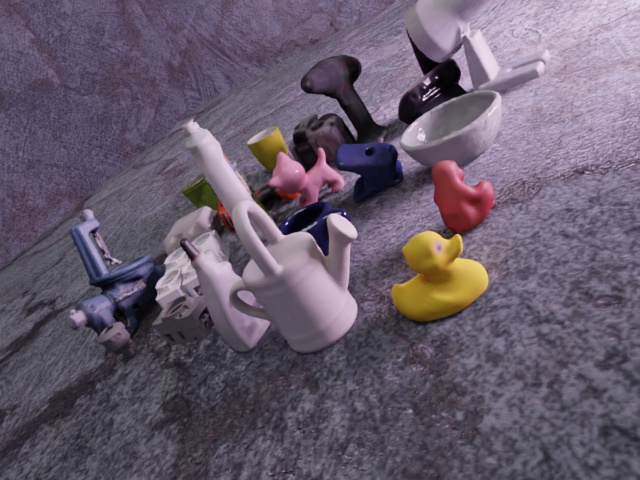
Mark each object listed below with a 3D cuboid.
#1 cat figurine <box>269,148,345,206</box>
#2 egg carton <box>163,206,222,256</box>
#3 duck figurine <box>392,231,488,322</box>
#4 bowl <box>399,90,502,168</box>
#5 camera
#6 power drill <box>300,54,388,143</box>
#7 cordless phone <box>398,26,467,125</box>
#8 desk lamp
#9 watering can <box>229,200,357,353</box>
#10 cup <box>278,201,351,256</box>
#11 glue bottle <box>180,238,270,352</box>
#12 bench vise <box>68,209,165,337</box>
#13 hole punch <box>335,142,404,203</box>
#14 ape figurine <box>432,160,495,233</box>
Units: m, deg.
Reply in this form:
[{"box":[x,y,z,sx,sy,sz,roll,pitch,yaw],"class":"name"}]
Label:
[{"box":[-0.034,-0.123,1.088,0.128,0.118,0.067,-34,23,-3],"class":"cat figurine"},{"box":[-0.271,-0.010,1.231,0.107,0.069,0.150,-26,24,15],"class":"egg carton"},{"box":[0.119,0.033,0.621,0.104,0.086,0.077,-27,24,14],"class":"duck figurine"},{"box":[0.214,-0.161,0.901,0.167,0.075,0.167,-27,24,13],"class":"bowl"},{"box":[0.011,-0.243,1.293,0.142,0.101,0.137,-12,31,41],"class":"camera"},{"box":[0.054,-0.279,1.170,0.075,0.209,0.230,-19,27,30],"class":"power drill"},{"box":[0.194,-0.335,1.131,0.148,0.185,0.093,-41,24,-18],"class":"cordless phone"},{"box":[0.287,-0.381,1.065,0.202,0.214,0.118,-13,30,39],"class":"desk lamp"},{"box":[-0.036,0.030,0.688,0.173,0.194,0.100,-35,23,-6],"class":"watering can"},{"box":[0.007,0.003,0.813,0.117,0.095,0.092,-15,29,35],"class":"cup"},{"box":[-0.132,0.066,0.767,0.037,0.173,0.078,-11,31,41],"class":"glue bottle"},{"box":[-0.391,0.061,1.049,0.121,0.220,0.207,-25,24,18],"class":"bench vise"},{"box":[0.085,-0.134,0.992,0.101,0.091,0.108,-26,24,16],"class":"hole punch"},{"box":[0.174,-0.062,0.732,0.076,0.092,0.077,-45,26,-27],"class":"ape figurine"}]
